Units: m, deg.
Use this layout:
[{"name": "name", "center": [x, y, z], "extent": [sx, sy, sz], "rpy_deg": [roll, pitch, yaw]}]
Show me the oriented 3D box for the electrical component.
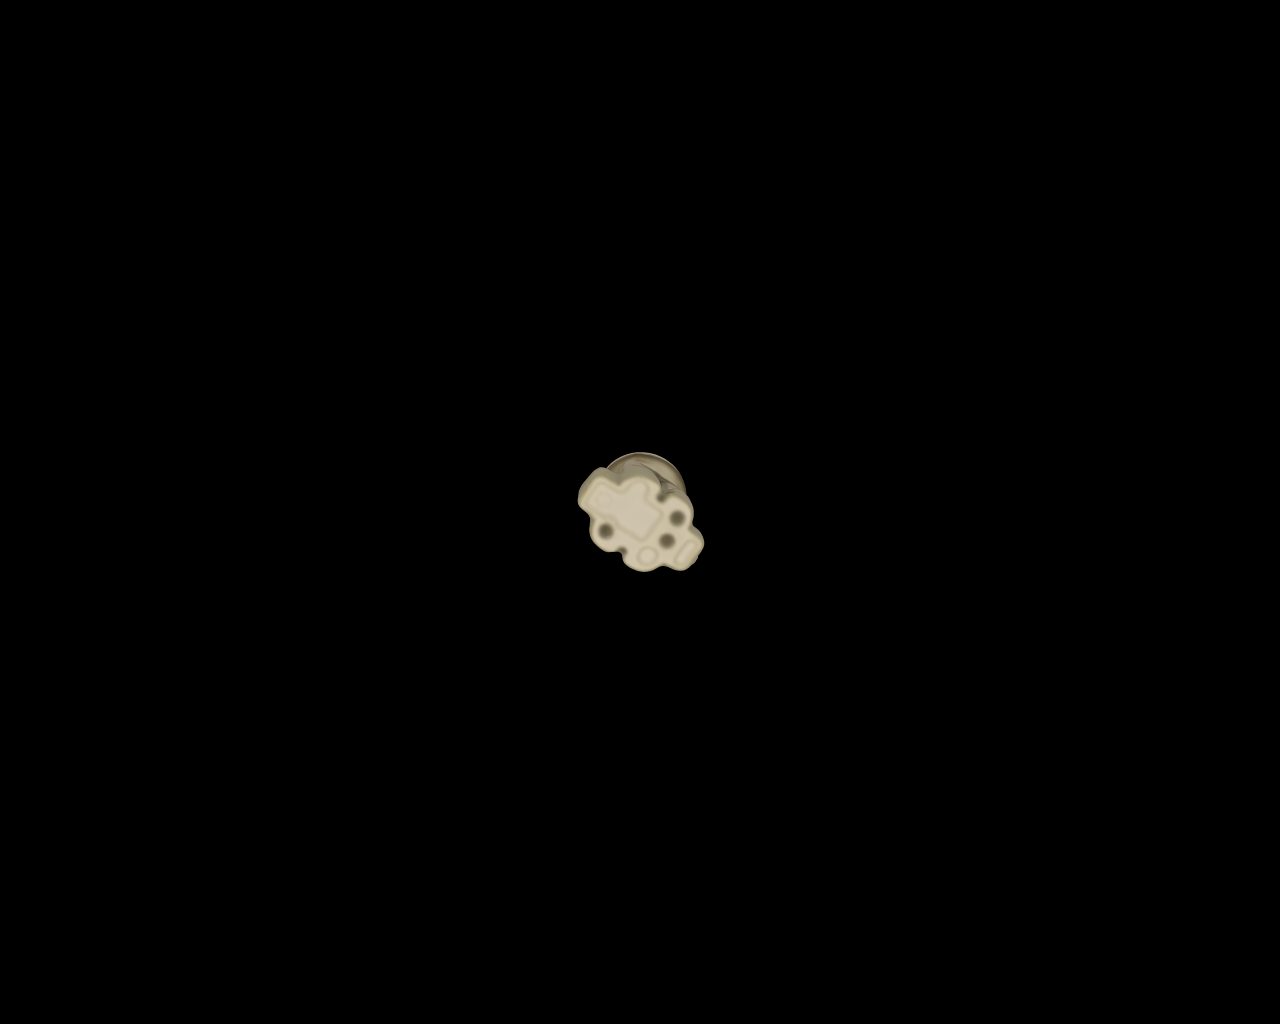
[{"name": "electrical component", "center": [0.001, -0.003, 0.650], "extent": [0.078, 0.058, 0.057], "rpy_deg": [33, 16, -11]}]
